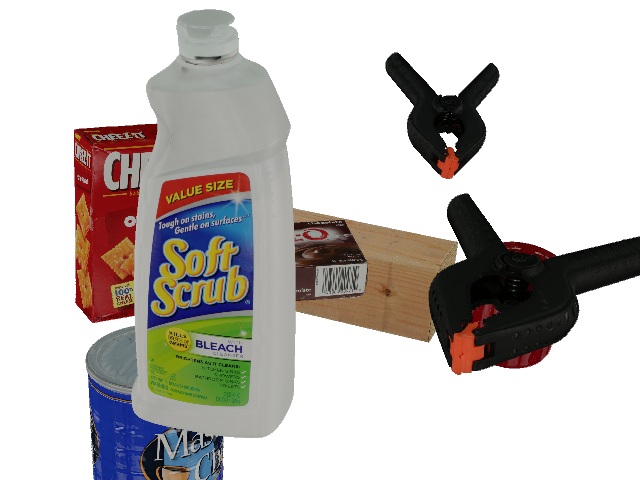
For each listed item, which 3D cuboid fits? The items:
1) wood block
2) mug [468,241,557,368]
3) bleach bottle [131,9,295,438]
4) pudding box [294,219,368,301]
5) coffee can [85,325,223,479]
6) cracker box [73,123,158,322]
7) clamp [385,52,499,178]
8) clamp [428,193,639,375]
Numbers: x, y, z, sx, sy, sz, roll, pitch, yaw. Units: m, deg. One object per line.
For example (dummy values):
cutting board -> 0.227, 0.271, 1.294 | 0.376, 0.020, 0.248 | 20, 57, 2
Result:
wood block -> 0.037, 0.035, 1.187 | 0.206, 0.091, 0.090 | 12, 24, 17
mug -> 0.169, 0.054, 0.973 | 0.093, 0.081, 0.117 | -17, 43, -22
bleach bottle -> -0.065, -0.006, 0.605 | 0.103, 0.251, 0.068 | 8, 32, 14
pudding box -> -0.023, 0.017, 0.944 | 0.113, 0.039, 0.090 | -2, 27, -13
coffee can -> -0.125, 0.149, 0.820 | 0.103, 0.140, 0.103 | 2, 22, -1
cracker box -> -0.196, -0.023, 1.233 | 0.163, 0.214, 0.072 | -8, 24, -30
clamp -> 0.117, -0.134, 1.086 | 0.120, 0.039, 0.171 | 8, 45, 7
clamp -> 0.123, 0.023, 0.709 | 0.165, 0.036, 0.209 | 16, 31, 31
